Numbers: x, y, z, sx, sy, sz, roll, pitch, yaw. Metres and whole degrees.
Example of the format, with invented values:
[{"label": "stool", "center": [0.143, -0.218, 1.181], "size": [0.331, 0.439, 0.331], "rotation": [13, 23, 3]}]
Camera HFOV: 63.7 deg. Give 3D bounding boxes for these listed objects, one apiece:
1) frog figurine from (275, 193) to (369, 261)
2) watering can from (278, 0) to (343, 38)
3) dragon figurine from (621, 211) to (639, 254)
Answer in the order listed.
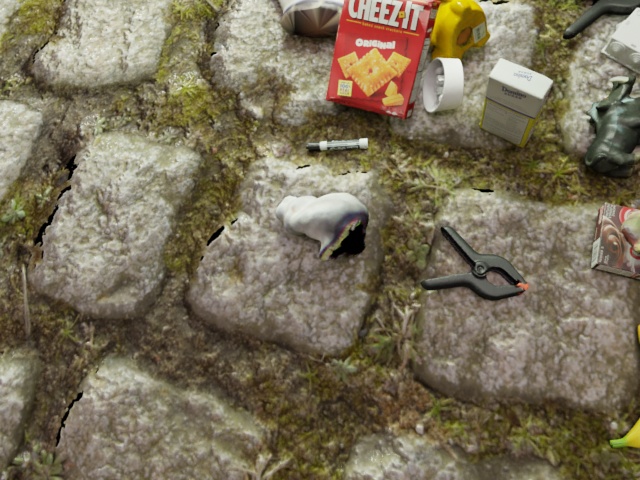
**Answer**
[{"label": "frog figurine", "center": [0.003, -0.046, 0.911], "size": [0.139, 0.120, 0.161], "rotation": [-26, 56, -34]}, {"label": "watering can", "center": [-0.037, -0.535, 1.096], "size": [0.347, 0.103, 0.227], "rotation": [2, 73, 23]}, {"label": "dragon figurine", "center": [0.647, 0.030, 0.785], "size": [0.410, 0.120, 0.247], "rotation": [5, 67, -7]}]
